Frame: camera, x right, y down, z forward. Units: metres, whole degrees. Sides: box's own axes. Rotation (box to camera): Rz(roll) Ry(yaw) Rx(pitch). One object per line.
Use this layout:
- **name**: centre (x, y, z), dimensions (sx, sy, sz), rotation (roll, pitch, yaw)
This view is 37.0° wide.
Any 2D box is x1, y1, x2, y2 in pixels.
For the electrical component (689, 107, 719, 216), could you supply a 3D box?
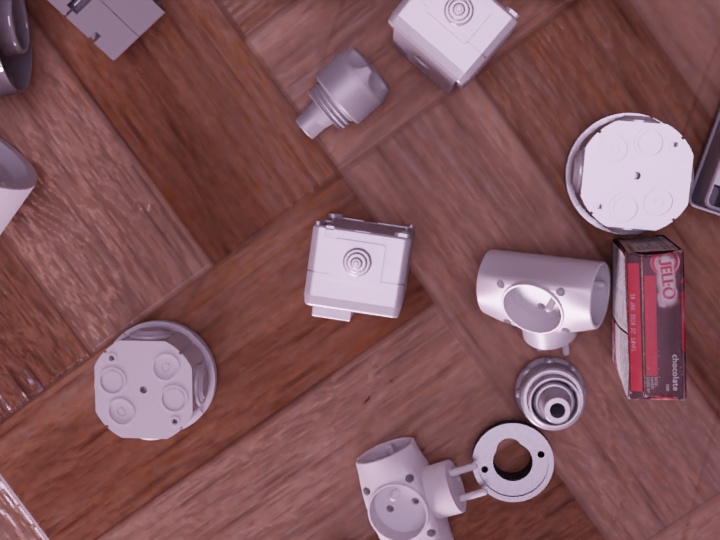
- **electrical component**: centre (0.281, -0.075, 0.685), dimensions (0.109, 0.056, 0.108), rotation (19, 98, 3)

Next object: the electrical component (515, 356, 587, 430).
- **electrical component**: centre (0.128, 0.086, 0.714), dimensions (0.048, 0.062, 0.048), rotation (1, 97, 5)

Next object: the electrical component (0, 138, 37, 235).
- **electrical component**: centre (-0.278, -0.059, 0.714), dimensions (0.108, 0.108, 0.060), rotation (33, 104, 1)

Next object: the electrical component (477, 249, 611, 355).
- **electrical component**: centre (0.123, 0.026, 0.712), dimensions (0.077, 0.044, 0.079), rotation (8, 132, 28)

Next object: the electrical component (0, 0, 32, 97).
- **electrical component**: centre (-0.254, -0.160, 0.704), dimensions (0.064, 0.099, 0.099), rotation (-6, 96, -1)

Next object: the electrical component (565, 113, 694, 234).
- **electrical component**: centre (0.176, -0.062, 0.698), dimensions (0.080, 0.051, 0.080), rotation (1, 97, 5)

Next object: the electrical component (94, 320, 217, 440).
- **electrical component**: centre (-0.143, 0.077, 0.743), dimensions (0.080, 0.051, 0.080), rotation (1, 97, 5)

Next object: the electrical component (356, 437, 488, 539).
- **electrical component**: centre (0.047, 0.153, 0.735), dimensions (0.079, 0.044, 0.077), rotation (-20, 94, 17)

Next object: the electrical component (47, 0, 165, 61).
- **electrical component**: centre (-0.174, -0.191, 0.696), dimensions (0.056, 0.050, 0.089), rotation (-41, 128, 8)

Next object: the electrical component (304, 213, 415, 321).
- **electrical component**: centre (0.000, 0.000, 0.698), dimensions (0.062, 0.096, 0.061), rotation (9, 97, 4)

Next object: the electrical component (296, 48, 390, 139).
- **electrical component**: centre (-0.014, -0.114, 0.713), dimensions (0.062, 0.043, 0.043), rotation (-41, 92, 9)

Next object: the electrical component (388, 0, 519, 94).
- **electrical component**: centre (0.056, -0.151, 0.676), dimensions (0.062, 0.096, 0.061), rotation (41, 99, -1)
